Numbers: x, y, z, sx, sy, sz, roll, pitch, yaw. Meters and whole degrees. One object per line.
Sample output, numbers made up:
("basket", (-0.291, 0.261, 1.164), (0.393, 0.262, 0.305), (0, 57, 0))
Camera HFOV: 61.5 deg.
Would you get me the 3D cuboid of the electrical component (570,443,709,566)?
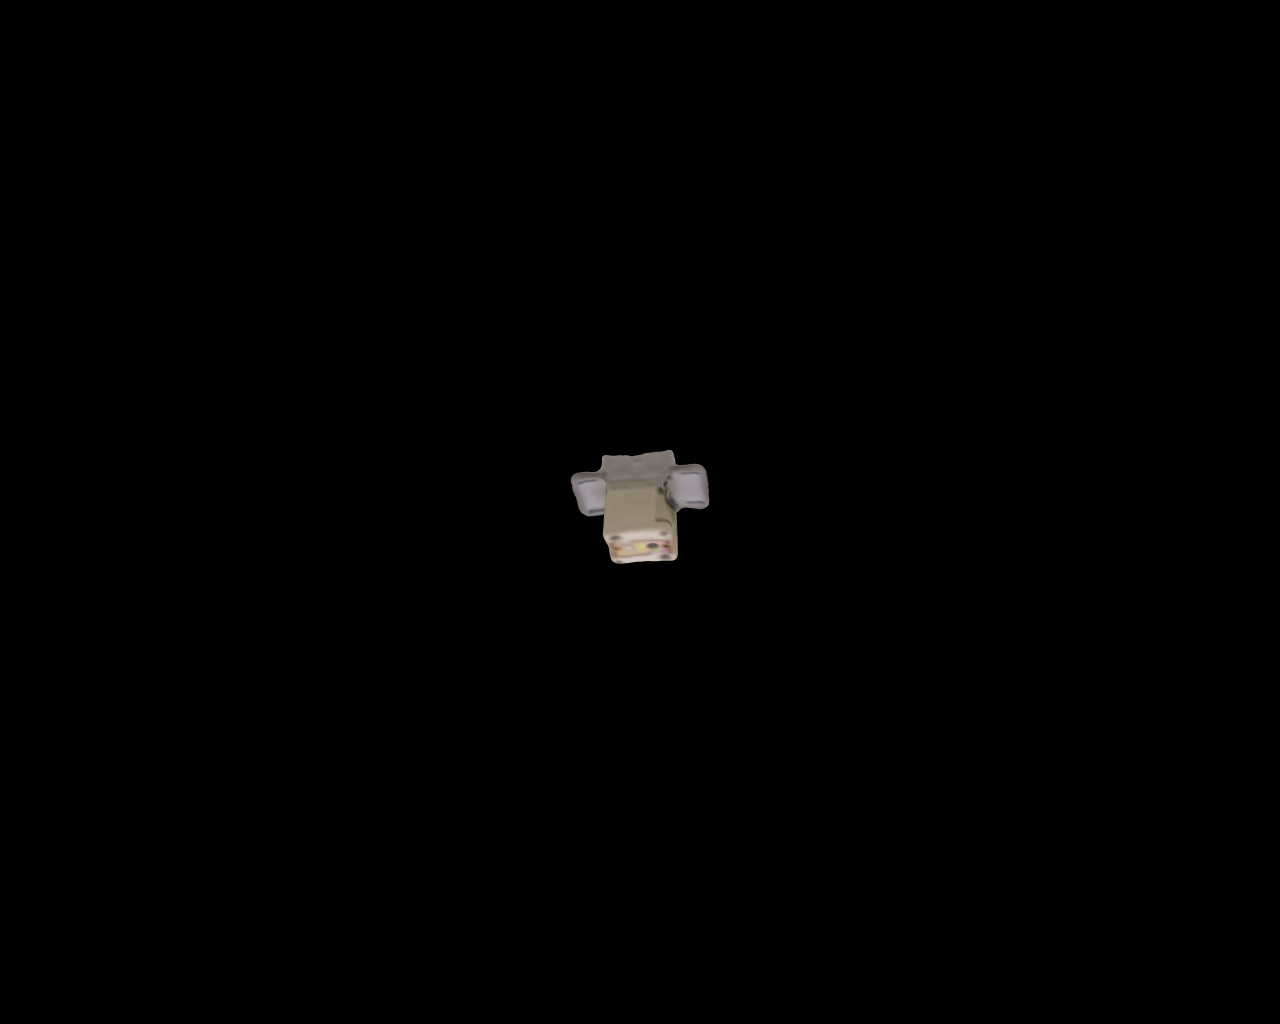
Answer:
("electrical component", (0.001, -0.003, 0.650), (0.081, 0.064, 0.042), (-5, -36, 7))
